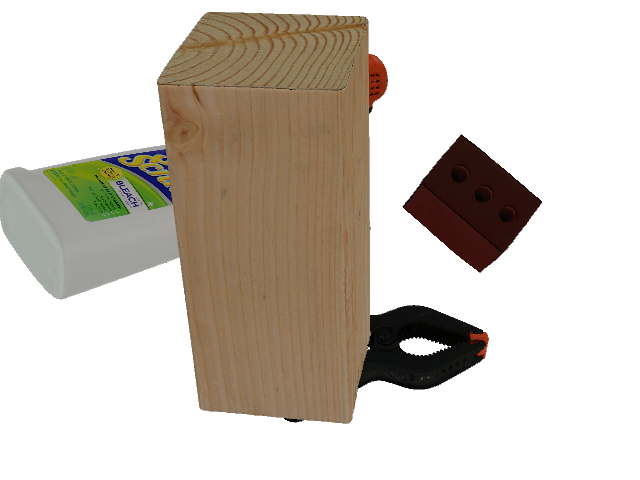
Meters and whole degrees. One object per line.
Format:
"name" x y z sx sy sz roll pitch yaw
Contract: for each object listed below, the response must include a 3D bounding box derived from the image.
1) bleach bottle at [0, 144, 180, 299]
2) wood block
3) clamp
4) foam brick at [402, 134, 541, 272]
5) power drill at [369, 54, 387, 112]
"bleach bottle" -0.106 -0.037 0.811 0.250 0.068 0.103 -20 50 -34
"wood block" -0.023 -0.009 0.579 0.091 0.206 0.090 4 34 10
"clamp" 0.056 0.111 1.031 0.210 0.164 0.036 4 -43 3
"foam brick" 0.109 -0.025 0.770 0.078 0.053 0.051 40 -22 2
"power drill" -0.022 -0.075 1.000 0.184 0.188 0.057 -14 32 -24
